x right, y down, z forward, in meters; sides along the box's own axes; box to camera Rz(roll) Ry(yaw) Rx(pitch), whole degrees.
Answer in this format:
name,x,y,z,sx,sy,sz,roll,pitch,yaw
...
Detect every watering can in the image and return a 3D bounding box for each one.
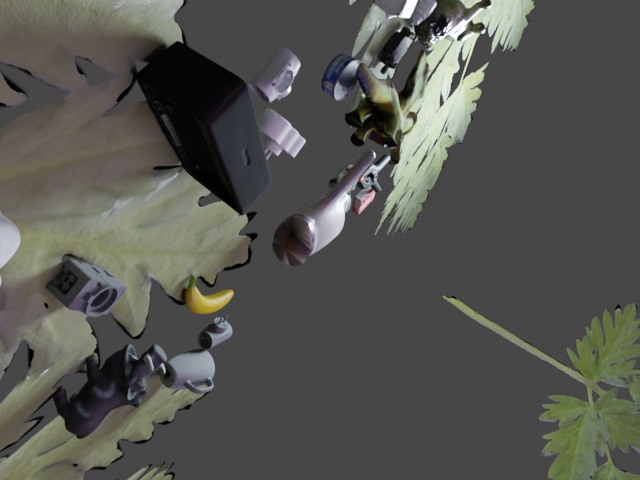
name,x,y,z,sx,sy,sz,roll,pitch,yaw
watering can,0.004,-0.062,1.233,0.105,0.340,0.228,41,43,13

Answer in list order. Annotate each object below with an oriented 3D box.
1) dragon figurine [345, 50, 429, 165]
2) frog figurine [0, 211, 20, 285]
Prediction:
name,x,y,z,sx,sy,sz,roll,pitch,yaw
dragon figurine,0.170,-0.327,1.158,0.123,0.246,0.403,26,-17,18
frog figurine,-0.326,0.030,0.450,0.160,0.139,0.120,35,-30,16
